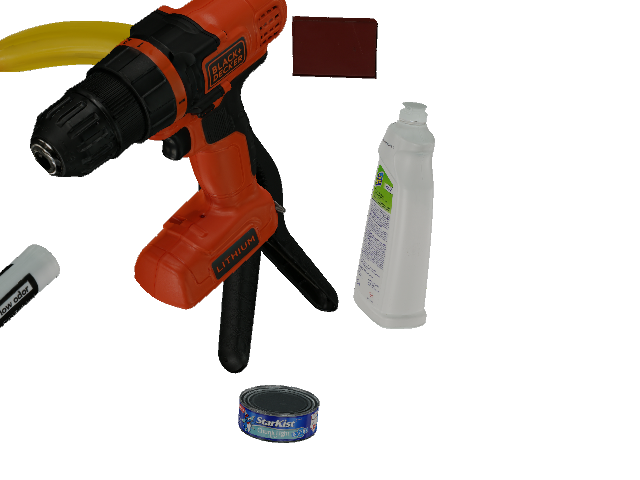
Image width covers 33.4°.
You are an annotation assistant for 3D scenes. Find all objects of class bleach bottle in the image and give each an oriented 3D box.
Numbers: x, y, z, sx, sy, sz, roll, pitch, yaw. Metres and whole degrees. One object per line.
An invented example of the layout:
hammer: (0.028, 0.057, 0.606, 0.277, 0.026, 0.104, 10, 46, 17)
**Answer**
bleach bottle: (0.094, -0.032, 1.229, 0.068, 0.251, 0.103, -2, 22, -24)

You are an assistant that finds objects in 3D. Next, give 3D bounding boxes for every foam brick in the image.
foam brick: (0.012, -0.176, 0.974, 0.078, 0.051, 0.053, 2, 16, -1)

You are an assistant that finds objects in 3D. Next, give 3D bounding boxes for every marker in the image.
marker: (-0.158, 0.044, 0.457, 0.020, 0.020, 0.121, 0, 36, 38)

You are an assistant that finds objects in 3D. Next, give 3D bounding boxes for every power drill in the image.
power drill: (-0.085, -0.047, 0.639, 0.057, 0.188, 0.184, 30, 54, 25)

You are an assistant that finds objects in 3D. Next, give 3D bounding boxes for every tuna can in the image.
tuna can: (-0.045, 0.184, 1.137, 0.086, 0.034, 0.086, 5, 12, -1)

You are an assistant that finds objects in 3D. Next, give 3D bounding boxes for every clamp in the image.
clamp: (-0.050, -0.009, 0.892, 0.036, 0.210, 0.164, -11, 2, 32)

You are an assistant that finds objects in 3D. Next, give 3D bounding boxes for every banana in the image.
banana: (-0.191, -0.157, 0.898, 0.198, 0.069, 0.037, 13, -40, 18)
